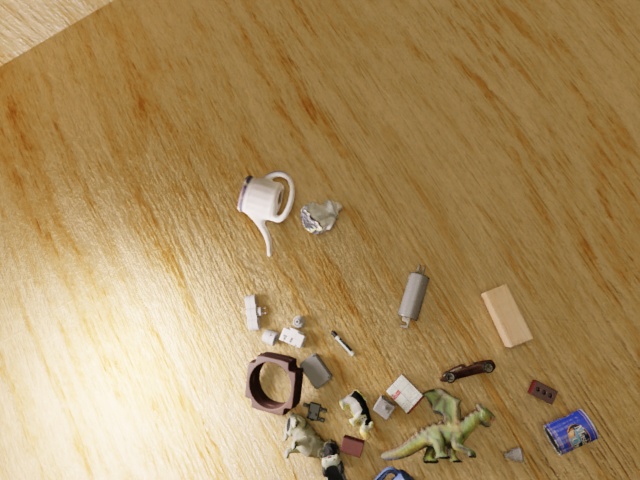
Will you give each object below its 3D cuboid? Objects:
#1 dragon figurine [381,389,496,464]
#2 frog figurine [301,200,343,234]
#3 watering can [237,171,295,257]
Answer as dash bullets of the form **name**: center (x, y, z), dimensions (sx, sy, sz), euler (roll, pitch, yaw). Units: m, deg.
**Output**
- **dragon figurine**: center (0.417, 0.655, 1.826), dimensions (0.410, 0.119, 0.248), euler (-2, 61, 7)
- **frog figurine**: center (0.006, -0.103, 2.048), dimensions (0.139, 0.120, 0.162), euler (36, 50, 21)
- **watering can**: center (-0.231, -0.124, 2.068), dimensions (0.225, 0.103, 0.350), euler (15, 80, 12)
